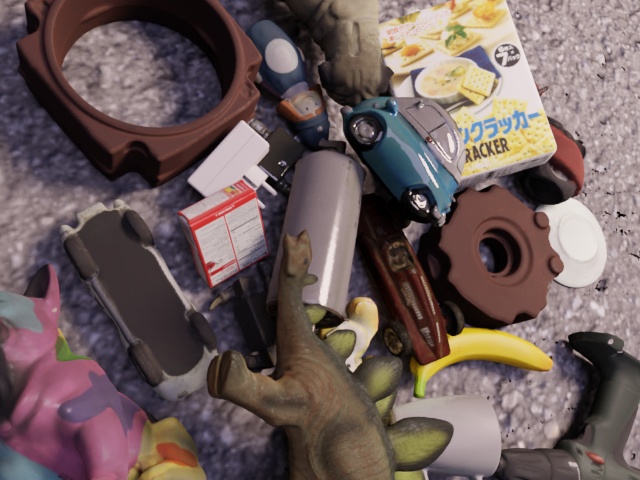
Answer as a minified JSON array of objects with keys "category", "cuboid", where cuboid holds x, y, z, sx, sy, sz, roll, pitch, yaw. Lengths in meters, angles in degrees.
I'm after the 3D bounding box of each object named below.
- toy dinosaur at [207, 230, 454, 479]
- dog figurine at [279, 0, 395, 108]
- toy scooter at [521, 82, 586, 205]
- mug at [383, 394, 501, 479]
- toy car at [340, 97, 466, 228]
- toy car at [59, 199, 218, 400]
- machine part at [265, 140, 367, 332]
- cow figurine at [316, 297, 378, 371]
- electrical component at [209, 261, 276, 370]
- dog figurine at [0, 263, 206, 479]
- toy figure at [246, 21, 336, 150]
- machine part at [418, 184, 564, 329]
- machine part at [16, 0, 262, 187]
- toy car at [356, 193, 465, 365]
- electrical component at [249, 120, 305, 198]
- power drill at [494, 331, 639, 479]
[{"category":"toy dinosaur","cuboid":[0.016,0.225,0.435,0.198,0.105,0.471,-3,87,-18]},{"category":"dog figurine","cuboid":[0.001,-0.252,0.599,0.172,0.121,0.190,13,61,-16]},{"category":"toy scooter","cuboid":[0.288,-0.142,0.720,0.184,0.075,0.135,39,68,-2]},{"category":"mug","cuboid":[0.121,0.214,0.557,0.107,0.080,0.109,5,64,-8]},{"category":"toy car","cuboid":[0.099,-0.096,0.570,0.103,0.109,0.162,-40,77,7]},{"category":"toy car","cuboid":[-0.168,0.054,0.505,0.073,0.056,0.201,-32,86,-24]},{"category":"machine part","cuboid":[-0.001,-0.002,0.543,0.079,0.079,0.243,19,62,-15]},{"category":"cow figurine","cuboid":[0.021,0.142,0.547,0.098,0.068,0.167,0,75,-14]},{"category":"electrical component","cuboid":[-0.062,0.079,0.546,0.078,0.045,0.102,-24,87,-53]},{"category":"dog figurine","cuboid":[-0.206,0.130,0.444,0.108,0.191,0.219,-38,62,11]},{"category":"toy figure","cuboid":[-0.034,-0.175,0.620,0.064,0.058,0.154,-32,89,13]},{"category":"machine part","cuboid":[0.209,0.019,0.655,0.179,0.056,0.179,5,74,-18]},{"category":"machine part","cuboid":[-0.176,-0.175,0.549,0.201,0.087,0.201,-41,92,-24]},{"category":"toy car","cuboid":[0.088,0.036,0.593,0.089,0.053,0.202,-13,67,-26]},{"category":"electrical component","cuboid":[-0.051,-0.092,0.607,0.094,0.021,0.063,41,66,-6]},{"category":"power drill","cuboid":[0.317,0.215,0.629,0.232,0.086,0.207,28,64,-13]}]
